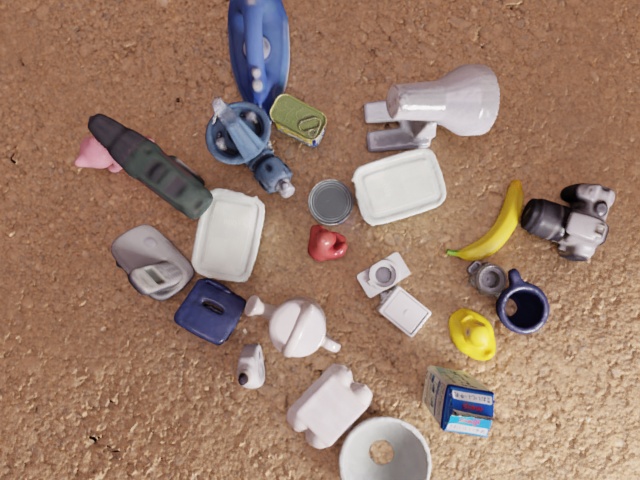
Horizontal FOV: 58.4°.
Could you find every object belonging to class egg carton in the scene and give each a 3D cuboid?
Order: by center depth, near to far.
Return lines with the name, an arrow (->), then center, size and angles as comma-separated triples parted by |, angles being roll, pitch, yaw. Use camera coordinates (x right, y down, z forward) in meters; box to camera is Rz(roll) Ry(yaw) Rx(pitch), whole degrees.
egg carton -> 0.018, 0.307, 1.054 | 0.107, 0.150, 0.069 | 43, -2, 2

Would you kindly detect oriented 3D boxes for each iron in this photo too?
iron -> -0.114, -0.343, 1.049 | 0.118, 0.258, 0.141 | -5, -3, 0

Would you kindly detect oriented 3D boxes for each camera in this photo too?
camera -> 0.453, -0.045, 1.055 | 0.137, 0.143, 0.101 | 19, -3, 1

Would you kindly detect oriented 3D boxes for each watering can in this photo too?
watering can -> -0.047, 0.152, 0.999 | 0.173, 0.101, 0.194 | 5, -3, 0

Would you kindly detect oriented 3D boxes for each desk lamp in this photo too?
desk lamp -> 0.187, -0.226, 1.007 | 0.203, 0.118, 0.213 | -7, -3, 0

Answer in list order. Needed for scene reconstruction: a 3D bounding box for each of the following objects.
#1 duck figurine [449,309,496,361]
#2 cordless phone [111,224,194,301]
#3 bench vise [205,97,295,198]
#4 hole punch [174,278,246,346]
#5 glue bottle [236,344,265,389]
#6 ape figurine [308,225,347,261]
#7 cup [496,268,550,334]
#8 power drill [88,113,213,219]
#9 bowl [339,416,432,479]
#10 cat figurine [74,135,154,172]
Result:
duck figurine -> 0.287, 0.177, 1.052 | 0.077, 0.104, 0.086 | -34, -2, -1
cordless phone -> -0.310, 0.040, 1.009 | 0.147, 0.094, 0.185 | 43, -2, 2
bench vise -> -0.115, -0.173, 1.002 | 0.207, 0.121, 0.219 | 31, -2, 2
hole punch -> -0.200, 0.128, 1.052 | 0.108, 0.101, 0.091 | 28, -2, 1
glue bottle -> -0.125, 0.230, 1.006 | 0.037, 0.078, 0.173 | -7, -3, 0
ape figurine -> 0.010, 0.004, 1.057 | 0.076, 0.078, 0.092 | -35, -2, -1
cup -> 0.356, 0.110, 1.051 | 0.091, 0.118, 0.095 | -14, -3, 0
power drill -> -0.281, -0.120, 1.005 | 0.229, 0.075, 0.208 | 38, -2, 2
bowl -> 0.115, 0.398, 1.047 | 0.167, 0.167, 0.074 | 0, -3, 0
cat figurine -> -0.379, -0.165, 1.052 | 0.128, 0.067, 0.117 | -9, -3, 0
